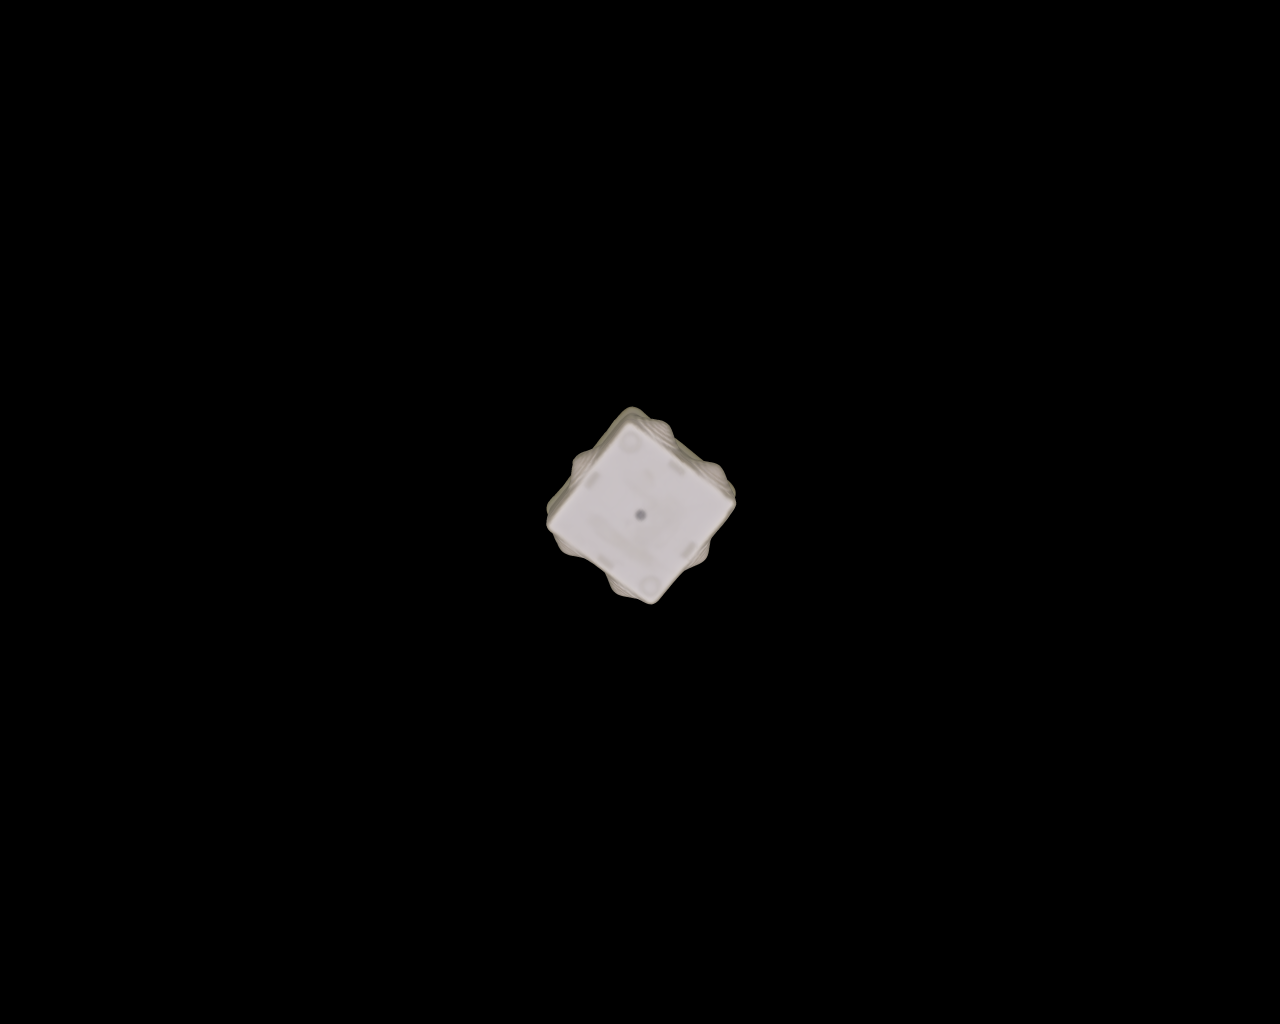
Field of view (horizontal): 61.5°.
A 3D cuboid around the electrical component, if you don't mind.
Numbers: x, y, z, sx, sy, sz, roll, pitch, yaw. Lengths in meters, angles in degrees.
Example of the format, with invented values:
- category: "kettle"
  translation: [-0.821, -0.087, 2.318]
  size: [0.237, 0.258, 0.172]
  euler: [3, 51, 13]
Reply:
- category: "electrical component"
  translation: [0.001, -0.003, 0.650]
  size: [0.099, 0.099, 0.048]
  euler: [38, 9, -7]
